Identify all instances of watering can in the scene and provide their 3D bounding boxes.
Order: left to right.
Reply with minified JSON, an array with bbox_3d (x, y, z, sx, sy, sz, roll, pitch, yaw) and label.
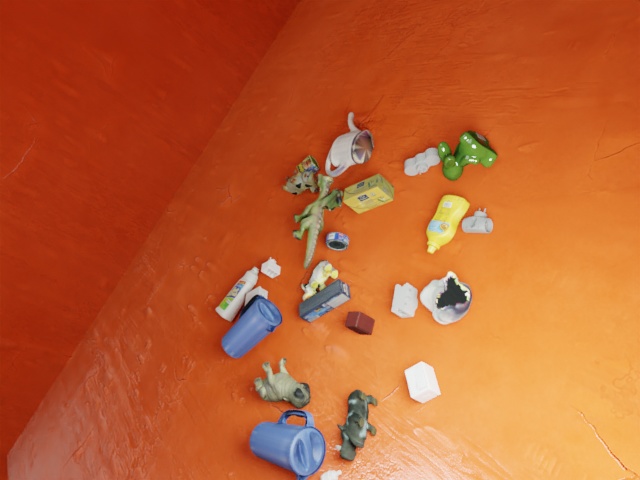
[{"bbox_3d":[0.133,-0.418,2.175,0.224,0.103,0.353,-1,60,49],"label":"watering can"}]

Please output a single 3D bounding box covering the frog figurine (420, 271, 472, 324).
[{"bbox_3d":[0.348,0.169,1.440,0.157,0.122,0.140,112,167,-68],"label":"frog figurine"}]

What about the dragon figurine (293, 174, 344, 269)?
[{"bbox_3d":[0.006,-0.100,1.991,0.238,0.121,0.421,-49,30,36],"label":"dragon figurine"}]
